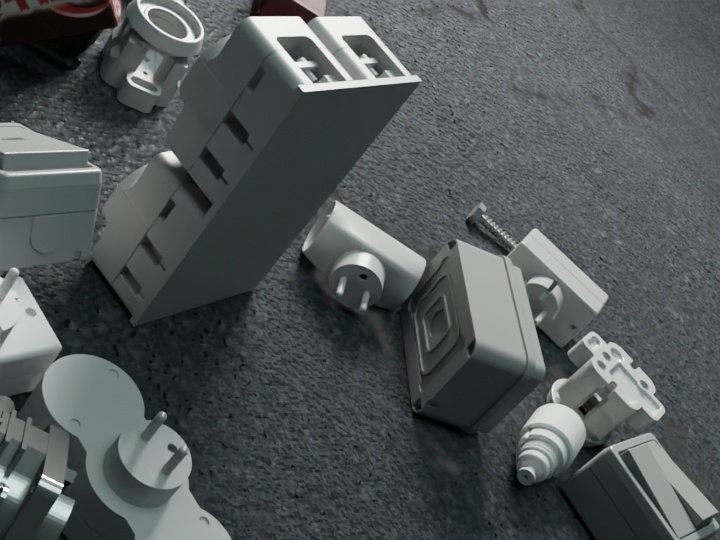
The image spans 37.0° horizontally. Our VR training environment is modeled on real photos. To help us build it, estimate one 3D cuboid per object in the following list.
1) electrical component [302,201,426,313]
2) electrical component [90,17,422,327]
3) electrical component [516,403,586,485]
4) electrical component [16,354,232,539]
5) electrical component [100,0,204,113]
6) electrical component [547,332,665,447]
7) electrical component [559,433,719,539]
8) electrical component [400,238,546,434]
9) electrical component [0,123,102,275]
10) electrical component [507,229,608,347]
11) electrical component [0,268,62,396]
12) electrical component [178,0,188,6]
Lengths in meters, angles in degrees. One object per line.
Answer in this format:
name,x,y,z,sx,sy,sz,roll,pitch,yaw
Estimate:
electrical component,0.000,0.000,0.739,0.077,0.043,0.079,33,34,-12
electrical component,-0.065,-0.058,0.610,0.060,0.186,0.105,51,35,15
electrical component,0.125,0.121,0.728,0.040,0.040,0.078,45,33,6
electrical component,-0.103,0.095,0.498,0.052,0.073,0.138,-12,60,-51
electrical component,-0.147,-0.158,0.762,0.058,0.057,0.078,22,38,-27
electrical component,0.176,0.094,0.795,0.078,0.057,0.058,49,34,12
electrical component,0.196,0.165,0.730,0.062,0.061,0.096,-4,54,-47
electrical component,0.075,0.045,0.731,0.057,0.078,0.113,21,38,-23
electrical component,-0.190,-0.045,0.564,0.096,0.061,0.062,28,23,33
electrical component,0.145,0.021,0.857,0.083,0.047,0.076,44,33,5
electrical component,-0.182,0.025,0.498,0.083,0.075,0.047,-11,59,-50
electrical component,-0.152,-0.216,0.844,0.035,0.035,0.061,-15,65,-52
